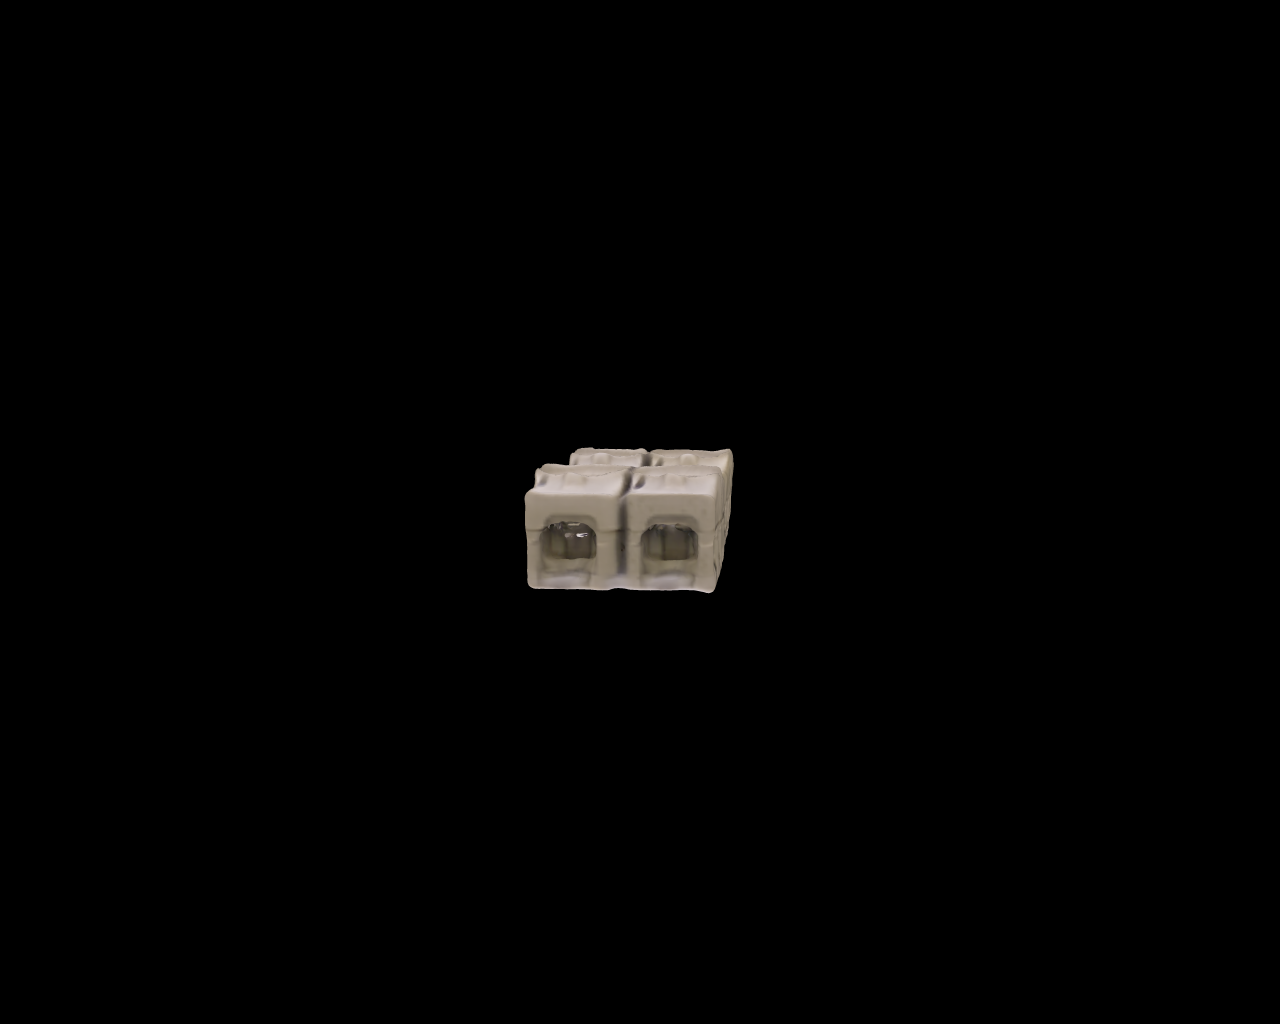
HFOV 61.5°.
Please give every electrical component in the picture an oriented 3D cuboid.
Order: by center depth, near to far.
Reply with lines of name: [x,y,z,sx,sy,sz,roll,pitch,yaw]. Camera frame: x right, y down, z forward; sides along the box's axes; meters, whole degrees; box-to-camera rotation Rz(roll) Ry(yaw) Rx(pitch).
electrical component: [0.001,-0.003,0.650,0.105,0.060,0.186,1,9,7]
